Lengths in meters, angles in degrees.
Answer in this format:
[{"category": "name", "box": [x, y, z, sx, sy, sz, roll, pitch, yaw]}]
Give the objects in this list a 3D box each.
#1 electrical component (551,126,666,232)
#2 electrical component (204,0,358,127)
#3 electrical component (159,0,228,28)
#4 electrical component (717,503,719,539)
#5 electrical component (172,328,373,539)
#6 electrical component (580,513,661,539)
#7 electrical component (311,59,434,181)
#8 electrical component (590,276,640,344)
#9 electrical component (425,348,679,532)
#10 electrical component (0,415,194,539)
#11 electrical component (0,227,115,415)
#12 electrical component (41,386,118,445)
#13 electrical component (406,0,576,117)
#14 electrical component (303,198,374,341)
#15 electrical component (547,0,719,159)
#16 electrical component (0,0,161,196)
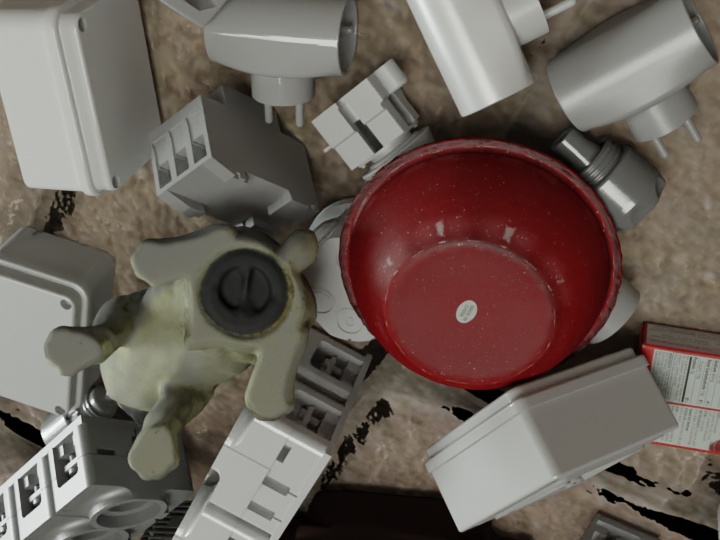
[{"category": "electrical component", "box": [0.135, -0.054, 0.598, 0.062, 0.043, 0.043, 40, 123, -8]}, {"category": "electrical component", "box": [-0.044, -0.119, 0.610, 0.077, 0.044, 0.079, 8, 122, 12]}, {"category": "electrical component", "box": [-0.089, -0.189, 0.572, 0.083, 0.047, 0.075, -47, 57, 12]}, {"category": "electrical component", "box": [0.283, 0.180, 0.687, 0.096, 0.061, 0.062, 42, 123, -11]}, {"category": "electrical component", "box": [-0.069, 0.137, 0.737, 0.060, 0.105, 0.186, 29, 124, -2]}, {"category": "electrical component", "box": [0.173, 0.224, 0.752, 0.056, 0.050, 0.089, 23, 125, 2]}, {"category": "electrical component", "box": [0.011, -0.080, 0.618, 0.066, 0.048, 0.055, -34, 99, 30]}, {"category": "electrical component", "box": [0.121, 0.001, 0.635, 0.081, 0.043, 0.043, 42, 123, -11]}, {"category": "electrical component", "box": [0.113, 0.102, 0.644, 0.108, 0.109, 0.056, -47, 62, 51]}, {"category": "electrical component", "box": [-0.205, 0.174, 0.801, 0.089, 0.061, 0.150, 15, 136, -43]}, {"category": "electrical component", "box": [-0.221, 0.037, 0.750, 0.078, 0.057, 0.113, 17, 124, 6]}, {"category": "electrical component", "box": [-0.204, 0.108, 0.799, 0.040, 0.040, 0.078, 44, 122, -12]}, {"category": "electrical component", "box": [0.073, -0.132, 0.565, 0.079, 0.043, 0.077, -25, 97, 8]}, {"category": "electrical component", "box": [0.000, 0.000, 0.666, 0.080, 0.051, 0.080, 7, 122, 12]}, {"category": "electrical component", "box": [0.152, -0.095, 0.567, 0.077, 0.043, 0.079, -26, 110, 28]}, {"category": "electrical component", "box": [-0.164, -0.108, 0.632, 0.057, 0.078, 0.113, 5, 122, 17]}]
